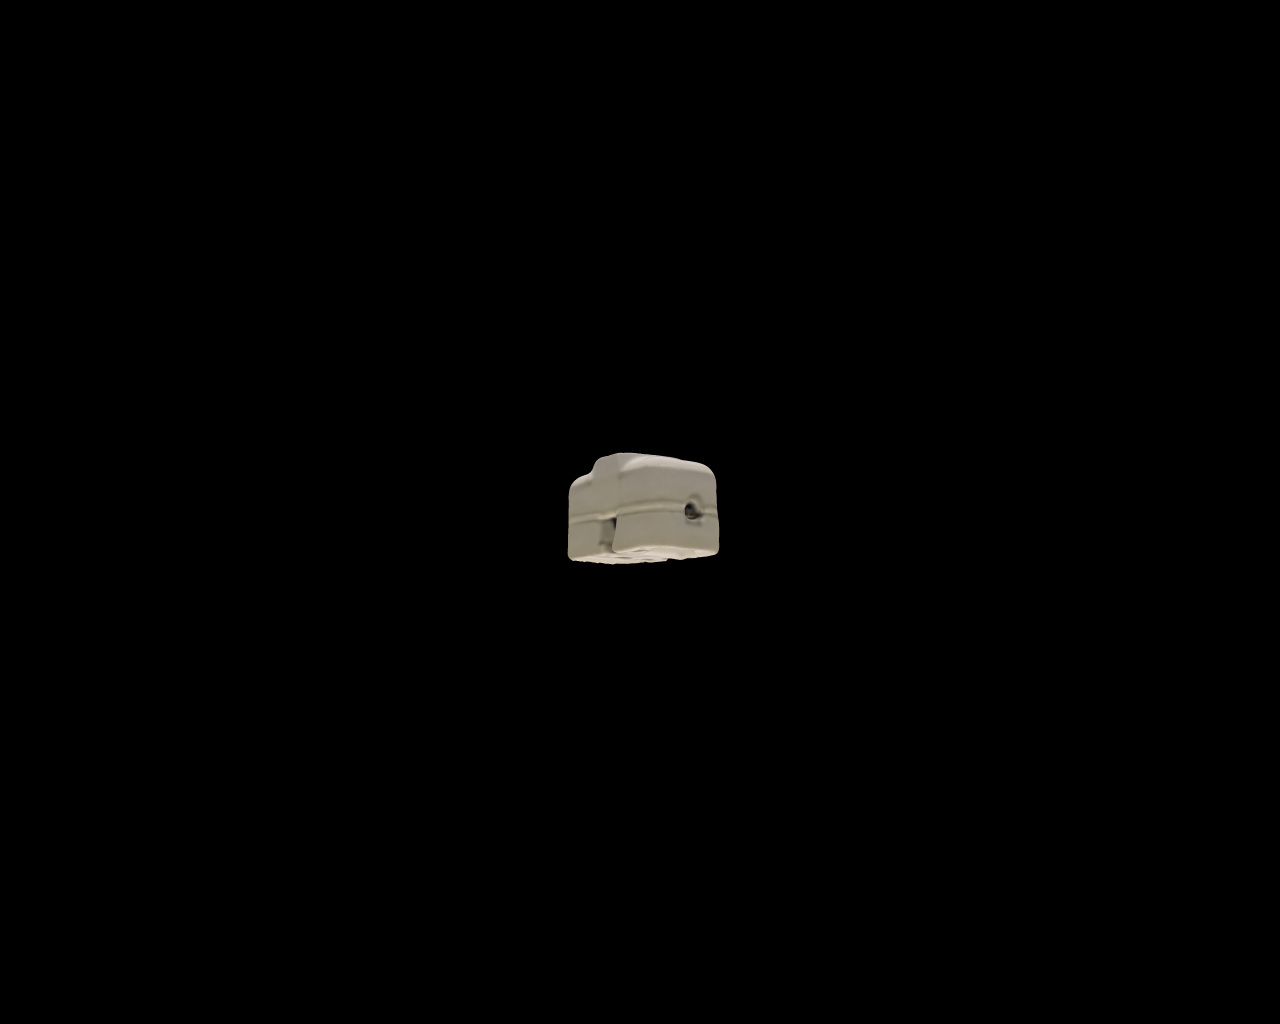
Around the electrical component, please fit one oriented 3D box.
[{"bbox_3d":[0.001,-0.003,0.650,0.054,0.059,0.095,7,-11,-39],"label":"electrical component"}]
